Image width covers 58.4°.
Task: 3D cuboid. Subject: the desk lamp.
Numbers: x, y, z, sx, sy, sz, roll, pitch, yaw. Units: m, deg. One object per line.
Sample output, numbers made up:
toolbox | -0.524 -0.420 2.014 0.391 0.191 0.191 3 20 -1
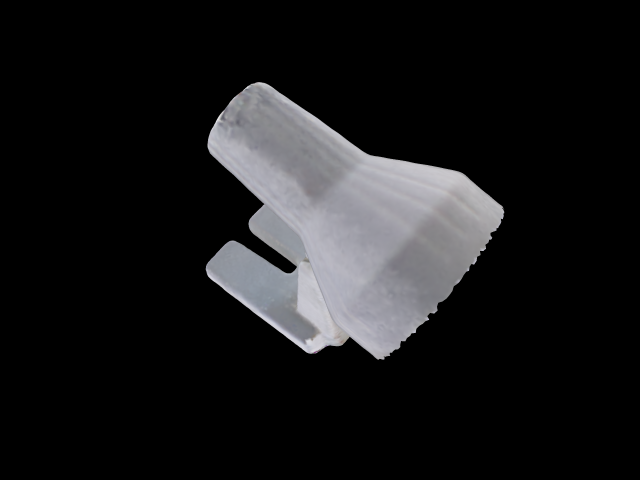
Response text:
desk lamp | 0.004 0.001 0.400 0.202 0.214 0.118 32 64 18
